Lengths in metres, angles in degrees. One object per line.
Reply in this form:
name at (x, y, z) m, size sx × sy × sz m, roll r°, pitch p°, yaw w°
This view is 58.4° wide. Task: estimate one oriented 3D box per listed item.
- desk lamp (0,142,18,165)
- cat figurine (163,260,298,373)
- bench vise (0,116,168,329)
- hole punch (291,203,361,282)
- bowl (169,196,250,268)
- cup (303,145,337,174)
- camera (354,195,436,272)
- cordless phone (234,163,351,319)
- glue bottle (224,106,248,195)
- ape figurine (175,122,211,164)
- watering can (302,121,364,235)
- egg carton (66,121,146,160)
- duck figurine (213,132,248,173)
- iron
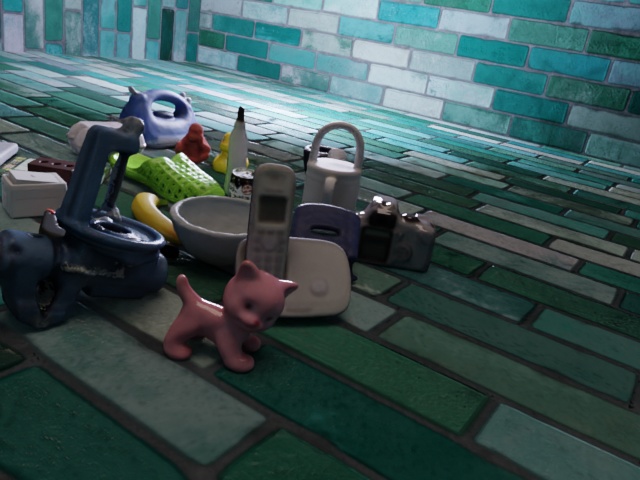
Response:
desk lamp at (-0.632, -0.241, 1.029) m, size 0.118 × 0.213 × 0.203 m, roll 4°, pitch 21°, yaw -13°
cat figurine at (-0.091, 0.068, 0.595) m, size 0.127 × 0.118 × 0.067 m, roll 10°, pitch 21°, yaw 1°
bench vise at (-0.250, -0.020, 0.611) m, size 0.121 × 0.220 × 0.208 m, roll 19°, pitch 22°, yaw 23°
hole punch at (0.008, 0.003, 0.850) m, size 0.108 × 0.091 × 0.101 m, roll 9°, pitch 21°, yaw -2°
bowl at (-0.134, -0.005, 0.831) m, size 0.167 × 0.075 × 0.167 m, roll 9°, pitch 21°, yaw -3°
cup at (-0.001, -0.149, 1.240) m, size 0.091 × 0.095 × 0.118 m, roll 15°, pitch 21°, yaw 15°
camera at (0.117, -0.025, 0.958) m, size 0.143 × 0.101 × 0.137 m, roll 10°, pitch 21°, yaw 1°
cordless phone at (-0.028, 0.003, 0.700) m, size 0.148 × 0.185 × 0.094 m, roll 2°, pitch 22°, yaw -20°
glue bottle at (-0.164, -0.178, 1.132) m, size 0.037 × 0.173 × 0.078 m, roll 3°, pitch 22°, yaw -17°
ape figurine at (-0.288, -0.222, 1.308) m, size 0.078 × 0.092 × 0.076 m, roll 9°, pitch 21°, yaw -1°
watering can at (0.022, -0.119, 1.030) m, size 0.101 × 0.194 × 0.172 m, roll 2°, pitch 22°, yaw -19°
egg carton at (-0.462, -0.215, 1.244) m, size 0.151 × 0.069 × 0.107 m, roll -9°, pitch 28°, yaw -41°
duck figurine at (-0.200, -0.203, 1.306) m, size 0.077 × 0.086 × 0.105 m, roll 16°, pitch 21°, yaw 16°
iron at (-0.388, -0.314, 1.435) m, size 0.118 × 0.141 × 0.259 m, roll 21°, pitch 23°, yaw 27°
